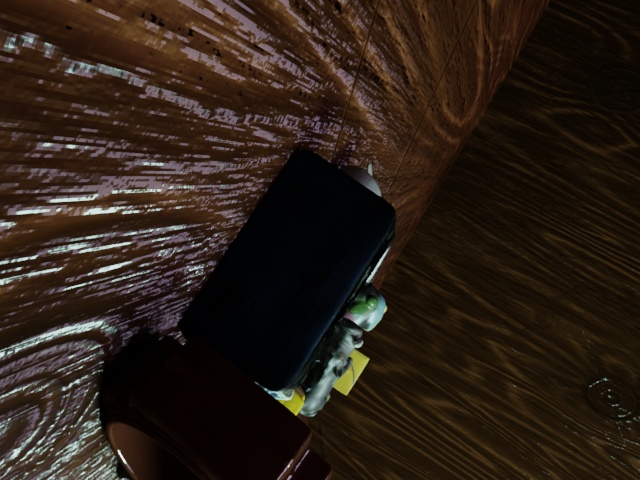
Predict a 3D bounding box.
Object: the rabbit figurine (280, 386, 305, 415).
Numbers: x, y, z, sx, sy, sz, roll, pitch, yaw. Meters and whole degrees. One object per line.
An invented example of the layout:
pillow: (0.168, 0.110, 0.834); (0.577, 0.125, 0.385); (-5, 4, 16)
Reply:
rabbit figurine: (-0.120, 0.278, 0.909); (0.173, 0.122, 0.162); (-42, 175, -9)

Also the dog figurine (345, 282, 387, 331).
dog figurine: (0.012, 0.183, 1.074); (0.192, 0.108, 0.219); (-16, -155, 49)

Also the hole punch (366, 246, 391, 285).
hole punch: (0.068, 0.010, 1.046); (0.116, 0.092, 0.142); (-103, -145, -66)

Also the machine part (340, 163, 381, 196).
machine part: (0.009, -0.020, 0.695); (0.243, 0.079, 0.079); (-50, 166, -37)

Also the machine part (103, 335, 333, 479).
machine part: (-0.101, 0.200, 0.492); (0.087, 0.202, 0.200); (-45, 163, -41)

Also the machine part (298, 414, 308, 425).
machine part: (-0.110, 0.362, 1.020); (0.179, 0.056, 0.179); (-23, -175, 2)

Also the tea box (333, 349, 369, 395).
tea box: (0.014, 0.257, 1.195); (0.098, 0.170, 0.068); (-57, 170, -11)

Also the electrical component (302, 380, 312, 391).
electrical component: (-0.044, 0.193, 0.900); (0.048, 0.119, 0.074); (-44, 161, -2)

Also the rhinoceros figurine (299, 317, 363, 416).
rhinoceros figurine: (0.011, 0.225, 0.969); (0.190, 0.073, 0.112); (-59, 166, 8)

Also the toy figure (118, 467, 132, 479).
toy figure: (-0.191, 0.287, 0.652); (0.089, 0.082, 0.180); (-36, 170, -13)

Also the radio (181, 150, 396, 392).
radio: (-0.025, 0.035, 0.559); (0.229, 0.131, 0.073); (-57, 166, -6)
